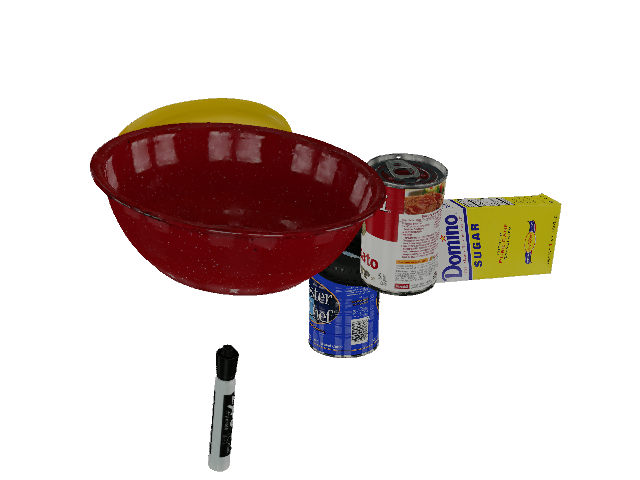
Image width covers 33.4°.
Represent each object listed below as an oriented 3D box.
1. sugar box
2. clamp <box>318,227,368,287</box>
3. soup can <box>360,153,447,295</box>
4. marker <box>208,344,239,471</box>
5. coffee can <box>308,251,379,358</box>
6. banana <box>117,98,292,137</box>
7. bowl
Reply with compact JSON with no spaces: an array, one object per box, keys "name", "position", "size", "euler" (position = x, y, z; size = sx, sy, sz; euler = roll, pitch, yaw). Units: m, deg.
[{"name":"sugar box","position":[0.195,-0.003,1.260],"size":[0.176,0.093,0.048],"euler":[-5,20,-25]},{"name":"clamp","position":[-0.010,0.005,1.146],"size":[0.210,0.036,0.164],"euler":[26,36,13]},{"name":"soup can","position":[0.068,-0.014,0.892],"size":[0.068,0.102,0.068],"euler":[1,27,-1]},{"name":"marker","position":[-0.082,0.141,0.901],"size":[0.020,0.121,0.020],"euler":[5,26,-3]},{"name":"coffee can","position":[0.034,0.081,1.514],"size":[0.103,0.140,0.103],"euler":[0,21,0]},{"name":"banana","position":[-0.106,-0.103,0.996],"size":[0.197,0.070,0.037],"euler":[-4,-41,-25]},{"name":"bowl","position":[-0.047,-0.014,0.593],"size":[0.162,0.055,0.162],"euler":[6,24,-3]}]
